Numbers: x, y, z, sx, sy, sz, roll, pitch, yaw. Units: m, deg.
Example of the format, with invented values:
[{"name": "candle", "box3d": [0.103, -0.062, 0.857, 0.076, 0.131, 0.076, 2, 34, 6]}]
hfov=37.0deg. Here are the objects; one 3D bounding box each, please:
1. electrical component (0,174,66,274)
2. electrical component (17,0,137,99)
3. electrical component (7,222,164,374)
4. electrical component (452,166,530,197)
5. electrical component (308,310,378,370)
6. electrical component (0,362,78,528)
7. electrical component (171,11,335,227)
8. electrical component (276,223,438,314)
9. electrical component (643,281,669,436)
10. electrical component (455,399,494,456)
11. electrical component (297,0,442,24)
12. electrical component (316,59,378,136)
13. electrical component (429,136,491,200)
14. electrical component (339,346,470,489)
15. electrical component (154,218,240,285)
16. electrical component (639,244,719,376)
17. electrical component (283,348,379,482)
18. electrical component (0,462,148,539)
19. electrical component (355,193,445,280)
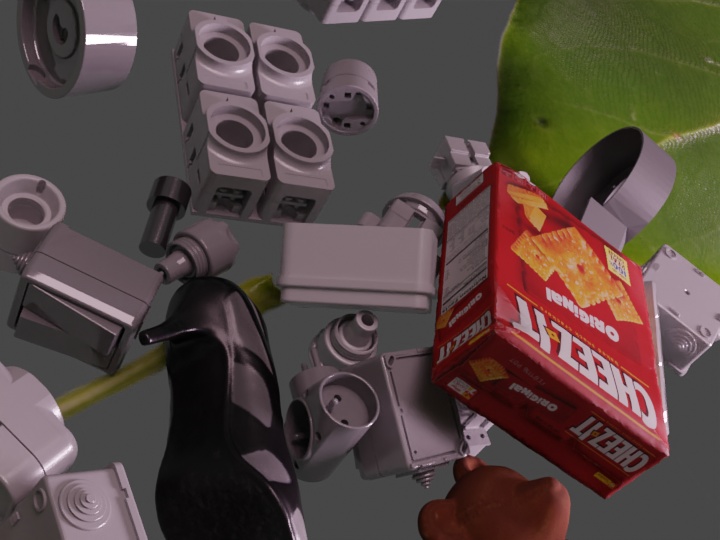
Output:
[{"name": "electrical component", "box3d": [-0.233, -0.033, 0.745, 0.055, 0.047, 0.055, 16, 47, -18]}, {"name": "electrical component", "box3d": [-0.218, -0.190, 0.848, 0.060, 0.108, 0.108, -11, 60, -43]}, {"name": "electrical component", "box3d": [-0.190, 0.019, 0.715, 0.096, 0.061, 0.061, 26, 45, -8]}, {"name": "electrical component", "box3d": [0.112, -0.036, 0.924, 0.050, 0.056, 0.089, 5, 74, -27]}, {"name": "electrical component", "box3d": [-0.007, 0.053, 0.791, 0.048, 0.062, 0.048, 15, 51, -18]}, {"name": "electrical component", "box3d": [-0.218, 0.096, 0.641, 0.095, 0.053, 0.059, 42, 45, 8]}, {"name": "electrical component", "box3d": [-0.091, -0.130, 0.899, 0.105, 0.060, 0.186, 6, 51, -25]}, {"name": "electrical component", "box3d": [0.000, 0.000, 0.797, 0.113, 0.078, 0.057, 3, 85, 8]}, {"name": "electrical component", "box3d": [0.216, 0.075, 0.903, 0.074, 0.052, 0.138, -6, 58, 16]}, {"name": "electrical component", "box3d": [0.080, 0.093, 0.811, 0.058, 0.057, 0.078, 0, 54, -30]}, {"name": "electrical component", "box3d": [0.008, -0.302, 1.098, 0.150, 0.061, 0.089, -13, 61, -37]}, {"name": "electrical component", "box3d": [-0.010, -0.157, 0.973, 0.055, 0.055, 0.047, 19, 43, -15]}, {"name": "electrical component", "box3d": [0.097, -0.088, 0.981, 0.066, 0.048, 0.055, 6, 43, -26]}, {"name": "electrical component", "box3d": [0.029, 0.108, 0.758, 0.062, 0.061, 0.096, -4, 76, -43]}, {"name": "electrical component", "box3d": [-0.123, -0.010, 0.792, 0.043, 0.043, 0.062, 46, 47, 12]}, {"name": "electrical component", "box3d": [0.287, 0.034, 0.985, 0.100, 0.048, 0.100, 39, 45, 7]}, {"name": "electrical component", "box3d": [-0.027, 0.092, 0.736, 0.044, 0.077, 0.079, 2, 53, -28]}, {"name": "electrical component", "box3d": [-0.158, 0.165, 0.587, 0.048, 0.099, 0.099, 3, 51, -44]}, {"name": "electrical component", "box3d": [0.038, -0.027, 0.888, 0.078, 0.058, 0.057, 34, 47, 0]}]
